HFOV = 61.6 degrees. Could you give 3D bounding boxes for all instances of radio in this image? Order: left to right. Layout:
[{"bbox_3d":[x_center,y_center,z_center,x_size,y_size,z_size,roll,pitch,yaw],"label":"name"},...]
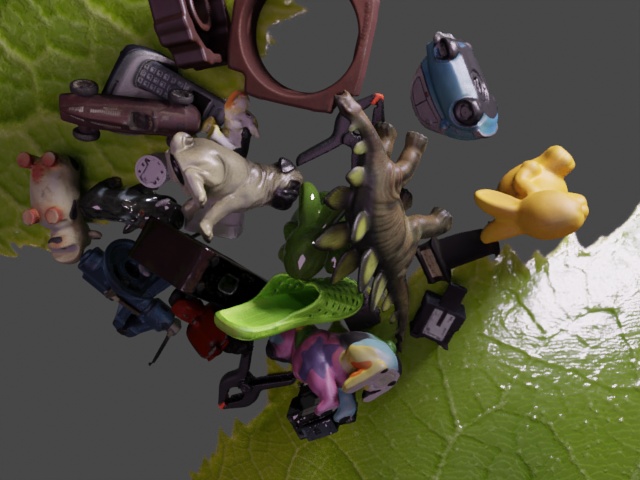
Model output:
[{"bbox_3d":[-0.172,0.051,0.839,0.131,0.229,0.073,26,84,30],"label":"radio"}]

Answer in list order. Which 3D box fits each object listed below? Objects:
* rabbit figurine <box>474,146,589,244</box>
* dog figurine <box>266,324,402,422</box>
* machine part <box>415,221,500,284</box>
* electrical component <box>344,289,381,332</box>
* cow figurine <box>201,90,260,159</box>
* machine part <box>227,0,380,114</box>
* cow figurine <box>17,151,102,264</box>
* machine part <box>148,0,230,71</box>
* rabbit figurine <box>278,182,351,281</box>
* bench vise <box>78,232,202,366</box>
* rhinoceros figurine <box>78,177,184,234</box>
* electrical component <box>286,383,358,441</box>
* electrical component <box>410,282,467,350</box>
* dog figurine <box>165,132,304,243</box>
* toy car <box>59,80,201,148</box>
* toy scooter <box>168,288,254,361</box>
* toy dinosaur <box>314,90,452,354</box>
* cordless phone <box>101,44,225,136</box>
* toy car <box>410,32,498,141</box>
[{"bbox_3d":[0.304,-0.053,0.761,0.162,0.173,0.121,-10,110,9],"label":"rabbit figurine"},{"bbox_3d":[0.008,0.171,0.880,0.191,0.108,0.219,-40,57,11],"label":"dog figurine"},{"bbox_3d":[0.223,0.021,0.869,0.139,0.039,0.084,-25,94,30],"label":"machine part"},{"bbox_3d":[0.075,0.134,0.946,0.063,0.021,0.094,-21,103,16],"label":"electrical component"},{"bbox_3d":[-0.144,-0.153,0.861,0.098,0.068,0.167,27,117,-31],"label":"cow figurine"},{"bbox_3d":[-0.024,-0.298,0.785,0.201,0.087,0.201,14,109,5],"label":"machine part"},{"bbox_3d":[-0.451,-0.054,0.940,0.086,0.127,0.194,-5,93,11],"label":"cow figurine"},{"bbox_3d":[-0.184,-0.326,0.762,0.056,0.179,0.179,-7,107,15],"label":"machine part"},{"bbox_3d":[-0.002,-0.003,0.835,0.121,0.170,0.159,20,112,3],"label":"rabbit figurine"},{"bbox_3d":[-0.295,0.074,0.946,0.241,0.129,0.223,-33,102,23],"label":"bench vise"},{"bbox_3d":[-0.314,-0.056,0.907,0.191,0.112,0.073,11,108,15],"label":"rhinoceros figurine"},{"bbox_3d":[0.006,0.292,0.953,0.115,0.134,0.058,-26,104,18],"label":"electrical component"},{"bbox_3d":[0.204,0.118,0.902,0.075,0.048,0.119,19,111,3],"label":"electrical component"},{"bbox_3d":[-0.121,-0.107,0.814,0.121,0.190,0.172,47,154,34],"label":"dog figurine"},{"bbox_3d":[-0.282,-0.185,0.808,0.202,0.053,0.089,2,128,-19],"label":"toy car"},{"bbox_3d":[-0.169,0.155,0.906,0.075,0.135,0.183,-47,137,7],"label":"toy scooter"},{"bbox_3d":[0.095,-0.003,0.802,0.105,0.198,0.470,24,149,46],"label":"toy dinosaur"},{"bbox_3d":[-0.250,-0.213,0.866,0.184,0.089,0.146,28,112,-19],"label":"cordless phone"},{"bbox_3d":[0.182,-0.207,0.771,0.103,0.109,0.161,-24,94,35],"label":"toy car"}]
